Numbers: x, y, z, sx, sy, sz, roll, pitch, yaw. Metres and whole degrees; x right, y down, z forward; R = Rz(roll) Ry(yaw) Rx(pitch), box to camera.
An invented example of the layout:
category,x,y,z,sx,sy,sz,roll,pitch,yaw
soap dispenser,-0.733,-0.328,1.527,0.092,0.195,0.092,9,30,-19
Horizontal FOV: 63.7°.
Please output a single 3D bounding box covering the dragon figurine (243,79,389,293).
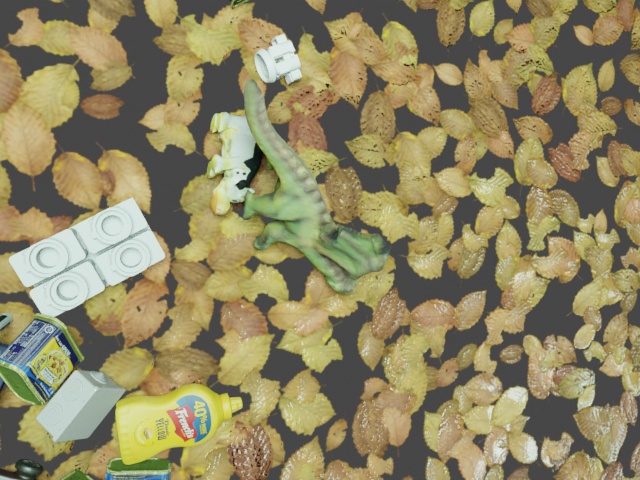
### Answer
category,x,y,z,sx,sy,sz,roll,pitch,yaw
dragon figurine,0.002,-0.039,0.777,0.244,0.401,0.124,27,63,20
